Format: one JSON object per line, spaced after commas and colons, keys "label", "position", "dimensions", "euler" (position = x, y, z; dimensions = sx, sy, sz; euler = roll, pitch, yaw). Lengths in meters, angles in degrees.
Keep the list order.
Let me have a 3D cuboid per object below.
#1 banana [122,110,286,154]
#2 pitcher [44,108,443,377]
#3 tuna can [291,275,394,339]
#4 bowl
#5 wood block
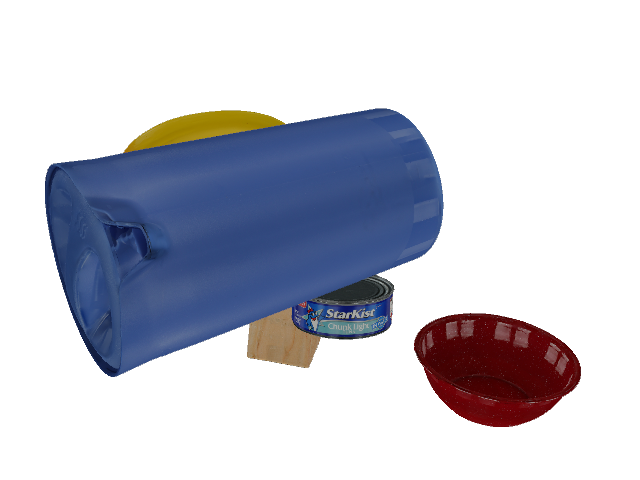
{"label": "banana", "position": [-0.098, -0.091, 0.992], "dimensions": [0.197, 0.070, 0.037], "euler": [-3, -42, -25]}
{"label": "pitcher", "position": [-0.050, -0.009, 0.700], "dimensions": [0.242, 0.145, 0.149], "euler": [-16, 40, -26]}
{"label": "tuna can", "position": [0.018, 0.053, 0.892], "dimensions": [0.086, 0.034, 0.086], "euler": [1, 16, -1]}
{"label": "bowl", "position": [0.169, 0.133, 1.042], "dimensions": [0.162, 0.055, 0.162], "euler": [5, 26, -2]}
{"label": "wood block", "position": [-0.041, 0.055, 1.442], "dimensions": [0.090, 0.206, 0.090], "euler": [9, 22, 7]}
